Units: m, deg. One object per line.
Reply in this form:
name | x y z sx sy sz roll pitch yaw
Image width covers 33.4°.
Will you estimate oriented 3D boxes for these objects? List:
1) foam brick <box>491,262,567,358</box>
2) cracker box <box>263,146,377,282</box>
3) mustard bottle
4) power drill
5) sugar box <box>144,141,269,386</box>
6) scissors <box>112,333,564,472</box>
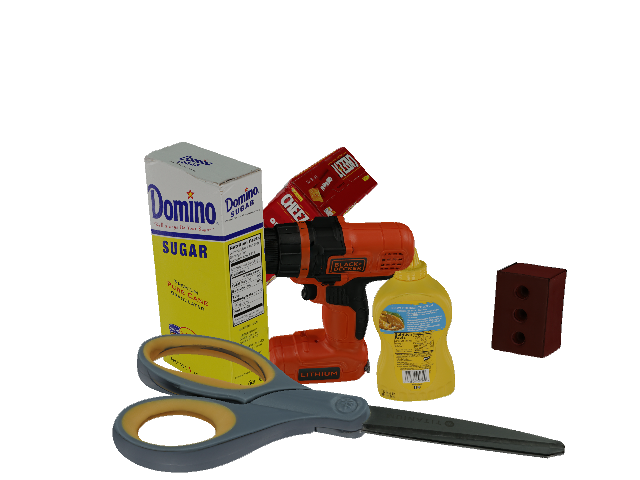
foam brick | 0.194 0.064 0.994 0.053 0.078 0.051 8 14 29
cracker box | -0.051 -0.006 1.256 0.214 0.072 0.164 -42 0 29
mustard bottle | 0.112 0.099 1.295 0.096 0.192 0.058 -3 21 5
power drill | -0.012 0.058 1.016 0.184 0.188 0.057 -1 44 -10
sugar box | -0.084 0.023 0.795 0.048 0.176 0.093 -25 32 -37
scissors | -0.004 0.086 0.469 0.202 0.016 0.096 16 33 23
